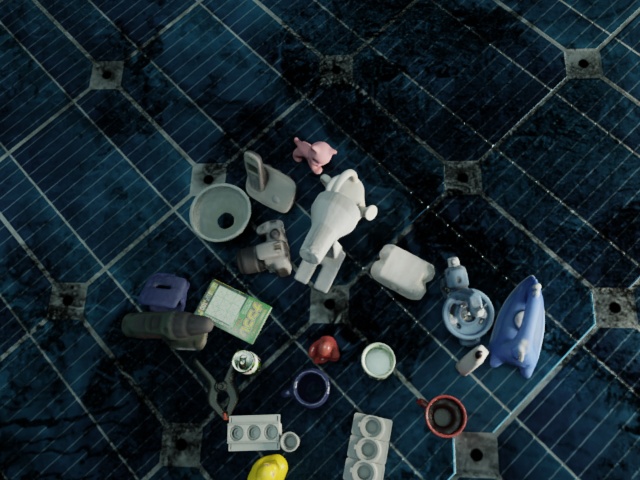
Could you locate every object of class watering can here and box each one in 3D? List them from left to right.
[{"bbox_3d":[0.071,-0.115,1.463,0.172,0.194,0.101,18,74,11],"label":"watering can"}]

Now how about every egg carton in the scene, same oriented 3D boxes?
[{"bbox_3d":[0.209,0.082,1.452,0.150,0.069,0.107,27,76,13],"label":"egg carton"}]

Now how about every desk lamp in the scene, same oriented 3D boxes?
[{"bbox_3d":[0.013,0.005,1.418,0.117,0.214,0.203,22,75,12],"label":"desk lamp"}]

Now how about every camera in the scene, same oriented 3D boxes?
[{"bbox_3d":[-0.150,0.027,1.485,0.137,0.101,0.143,-12,71,1],"label":"camera"}]

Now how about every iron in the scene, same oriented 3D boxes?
[{"bbox_3d":[0.486,0.186,1.355,0.118,0.141,0.258,16,74,10],"label":"iron"}]

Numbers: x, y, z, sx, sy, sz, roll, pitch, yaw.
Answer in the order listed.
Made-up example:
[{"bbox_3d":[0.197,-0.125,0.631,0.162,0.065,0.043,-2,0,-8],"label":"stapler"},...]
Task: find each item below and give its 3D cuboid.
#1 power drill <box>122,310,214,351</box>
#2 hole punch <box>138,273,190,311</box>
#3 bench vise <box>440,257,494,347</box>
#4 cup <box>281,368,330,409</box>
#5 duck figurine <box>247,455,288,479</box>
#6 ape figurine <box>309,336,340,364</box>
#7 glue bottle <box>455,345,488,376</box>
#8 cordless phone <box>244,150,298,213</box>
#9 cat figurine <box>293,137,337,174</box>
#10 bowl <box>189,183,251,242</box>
[{"bbox_3d":[-0.345,0.215,1.383,0.229,0.208,0.075,0,72,5],"label":"power drill"},{"bbox_3d":[-0.403,0.134,1.477,0.108,0.091,0.101,6,72,7],"label":"hole punch"},{"bbox_3d":[0.329,0.139,1.343,0.121,0.220,0.207,-29,71,-4],"label":"bench vise"},{"bbox_3d":[-0.031,0.360,1.368,0.117,0.095,0.091,-14,71,1],"label":"cup"},{"bbox_3d":[-0.126,0.543,1.320,0.104,0.086,0.077,-38,72,-7],"label":"duck figurine"},{"bbox_3d":[0.012,0.268,1.396,0.077,0.092,0.076,24,75,12],"label":"ape figurine"},{"bbox_3d":[0.357,0.272,1.321,0.078,0.173,0.037,-42,73,-9],"label":"glue bottle"},{"bbox_3d":[-0.134,-0.158,1.501,0.147,0.185,0.094,26,76,13],"label":"cordless phone"},{"bbox_3d":[-0.017,-0.240,1.553,0.127,0.118,0.067,32,77,14],"label":"cat figurine"},{"bbox_3d":[-0.260,-0.064,1.539,0.167,0.075,0.167,-1,72,5],"label":"bowl"}]
